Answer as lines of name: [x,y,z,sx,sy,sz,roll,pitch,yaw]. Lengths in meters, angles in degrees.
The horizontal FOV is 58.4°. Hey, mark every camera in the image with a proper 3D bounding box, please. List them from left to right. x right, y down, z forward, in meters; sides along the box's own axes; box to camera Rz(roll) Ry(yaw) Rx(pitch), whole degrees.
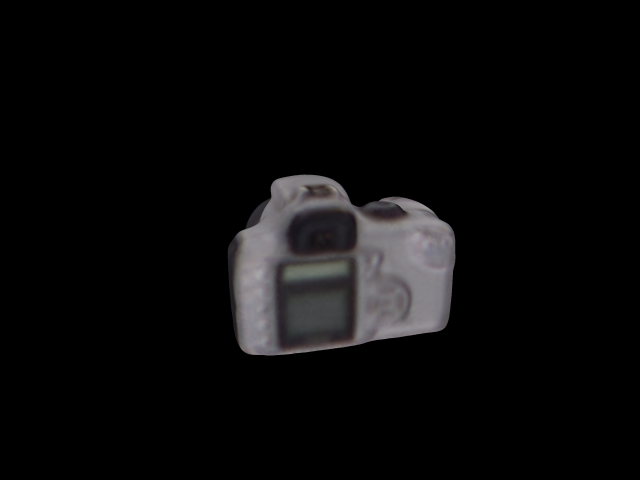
camera: [0.004,0.001,0.400,0.143,0.101,0.136,-5,19,-14]
